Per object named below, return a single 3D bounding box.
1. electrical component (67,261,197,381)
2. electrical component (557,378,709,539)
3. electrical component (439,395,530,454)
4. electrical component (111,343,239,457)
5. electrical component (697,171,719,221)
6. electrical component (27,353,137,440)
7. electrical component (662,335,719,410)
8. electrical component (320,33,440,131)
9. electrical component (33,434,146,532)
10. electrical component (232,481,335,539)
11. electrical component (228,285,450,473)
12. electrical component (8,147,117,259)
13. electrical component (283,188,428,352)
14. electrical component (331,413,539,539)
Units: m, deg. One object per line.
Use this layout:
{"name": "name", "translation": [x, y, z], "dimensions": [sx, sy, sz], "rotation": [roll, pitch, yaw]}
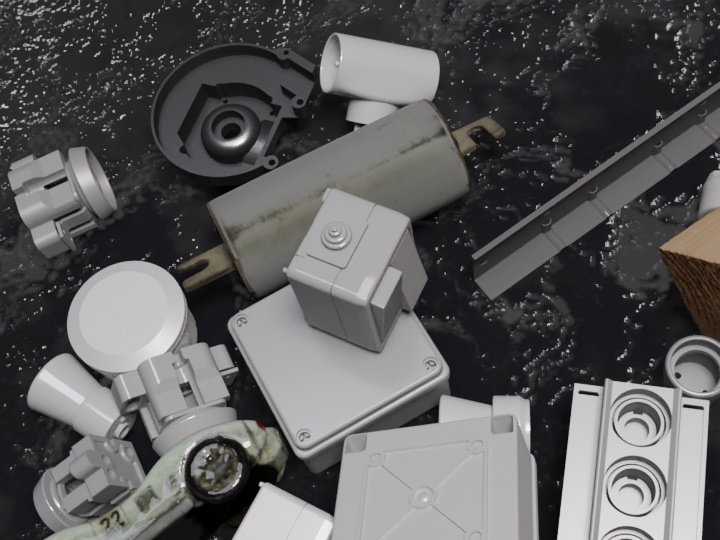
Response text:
{"name": "electrical component", "translation": [-0.153, 0.039, 0.731], "dimensions": [0.080, 0.051, 0.080], "rotation": [-3, 64, 7]}
{"name": "electrical component", "translation": [0.159, 0.134, 0.634], "dimensions": [0.079, 0.063, 0.121], "rotation": [7, 66, 11]}
{"name": "electrical component", "translation": [0.078, 0.101, 0.672], "dimensions": [0.055, 0.045, 0.045], "rotation": [0, 65, 8]}
{"name": "electrical component", "translation": [-0.113, 0.088, 0.697], "dimensions": [0.078, 0.058, 0.057], "rotation": [-16, 67, -28]}
{"name": "electrical component", "translation": [0.245, -0.033, 0.711], "dimensions": [0.043, 0.043, 0.062], "rotation": [12, 68, 14]}
{"name": "electrical component", "translation": [-0.182, 0.091, 0.718], "dimensions": [0.065, 0.044, 0.044], "rotation": [31, 73, 15]}
{"name": "electrical component", "translation": [0.208, 0.067, 0.668], "dimensions": [0.040, 0.046, 0.040], "rotation": [-3, 64, 7]}
{"name": "electrical component", "translation": [0.011, -0.126, 0.783], "dimensions": [0.077, 0.043, 0.079], "rotation": [6, 101, -22]}
{"name": "electrical component", "translation": [-0.173, 0.137, 0.684], "dimensions": [0.055, 0.066, 0.048], "rotation": [-37, 63, 12]}
{"name": "electrical component", "translation": [-0.050, 0.186, 0.640], "dimensions": [0.061, 0.061, 0.096], "rotation": [23, 70, 18]}
{"name": "electrical component", "translation": [-0.013, 0.057, 0.699], "dimensions": [0.109, 0.056, 0.108], "rotation": [-29, 64, -6]}
{"name": "electrical component", "translation": [-0.214, -0.054, 0.782], "dimensions": [0.057, 0.058, 0.078], "rotation": [-24, 64, -1]}
{"name": "electrical component", "translation": [0.000, 0.000, 0.637], "dimensions": [0.061, 0.096, 0.061], "rotation": [22, 70, 17]}
{"name": "electrical component", "translation": [0.043, 0.144, 0.609], "dimensions": [0.109, 0.056, 0.108], "rotation": [-10, 40, 16]}
